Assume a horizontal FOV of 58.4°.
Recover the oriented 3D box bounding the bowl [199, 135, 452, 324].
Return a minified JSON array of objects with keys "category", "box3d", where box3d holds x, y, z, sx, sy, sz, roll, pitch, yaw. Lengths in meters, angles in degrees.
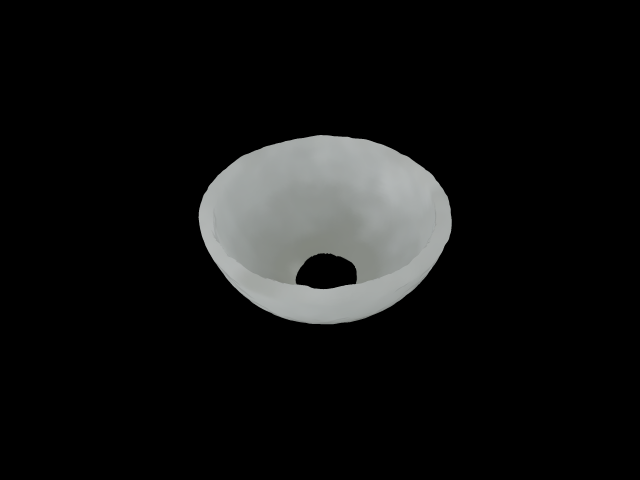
[{"category":"bowl","box3d":[0.004,0.001,0.400,0.167,0.075,0.167,0,43,0]}]
